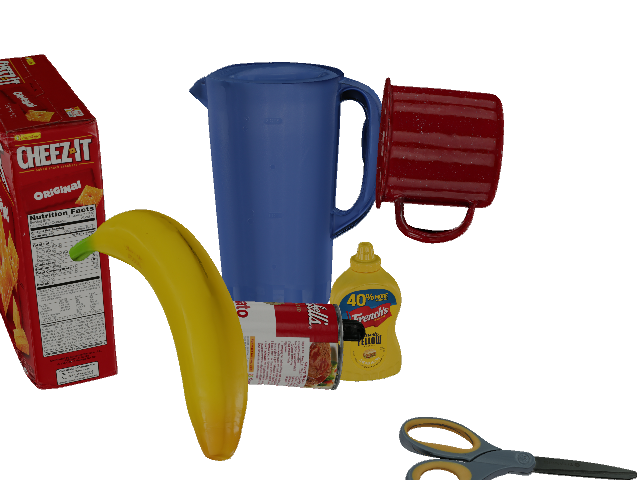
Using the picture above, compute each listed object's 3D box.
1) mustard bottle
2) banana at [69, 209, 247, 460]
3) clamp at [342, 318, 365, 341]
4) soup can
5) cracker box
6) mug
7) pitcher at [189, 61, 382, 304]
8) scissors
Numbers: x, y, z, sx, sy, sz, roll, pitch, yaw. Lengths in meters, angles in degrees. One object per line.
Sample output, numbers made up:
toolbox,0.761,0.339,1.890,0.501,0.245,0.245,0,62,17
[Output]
mustard bottle,0.061,0.093,1.440,0.096,0.192,0.058,-4,21,-7
banana,-0.082,0.036,0.605,0.037,0.070,0.198,12,25,-42
clamp,-0.075,0.107,1.243,0.210,0.036,0.164,14,22,29
soup can,-0.038,0.082,0.833,0.102,0.068,0.068,2,0,-9
cracker box,-0.219,-0.017,0.828,0.072,0.214,0.164,-12,30,-23
mug,0.082,-0.054,0.752,0.081,0.117,0.093,4,-19,0
pitcher,-0.033,-0.050,1.039,0.144,0.243,0.149,-13,21,-33
scissors,0.159,0.199,0.898,0.202,0.016,0.096,15,40,15
